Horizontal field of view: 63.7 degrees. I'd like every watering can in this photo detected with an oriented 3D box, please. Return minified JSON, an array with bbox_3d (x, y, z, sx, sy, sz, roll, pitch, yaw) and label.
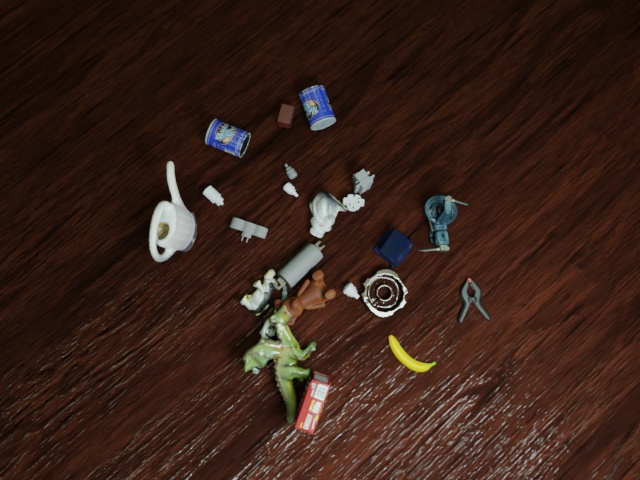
[{"bbox_3d":[-0.517,-0.089,1.834,0.104,0.222,0.350,7,81,16],"label":"watering can"}]

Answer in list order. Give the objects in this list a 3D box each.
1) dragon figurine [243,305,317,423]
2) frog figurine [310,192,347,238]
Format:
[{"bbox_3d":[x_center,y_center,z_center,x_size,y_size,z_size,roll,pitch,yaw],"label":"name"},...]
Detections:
[{"bbox_3d":[-0.151,0.431,1.791,0.242,0.122,0.410,15,91,-12],"label":"dragon figurine"},{"bbox_3d":[0.006,-0.096,1.908,0.159,0.121,0.139,-47,54,2],"label":"frog figurine"}]
